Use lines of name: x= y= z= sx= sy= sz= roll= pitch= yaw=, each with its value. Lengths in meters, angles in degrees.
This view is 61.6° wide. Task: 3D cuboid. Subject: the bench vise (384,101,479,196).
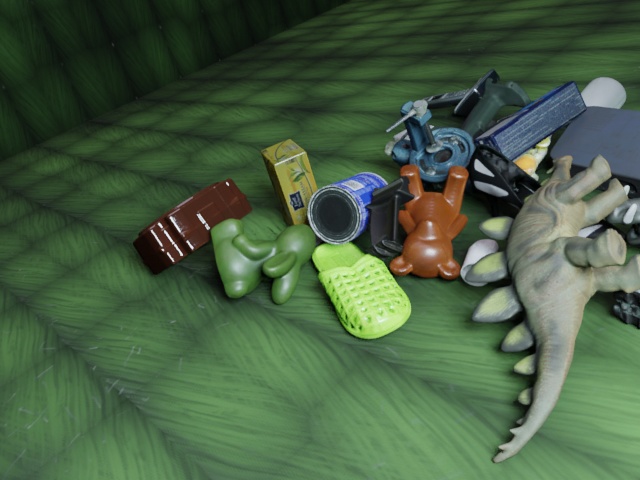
bench vise: x=0.195 y=-0.176 z=0.989 sx=0.129 sy=0.240 sz=0.224 roll=-43 pitch=51 yaw=-2

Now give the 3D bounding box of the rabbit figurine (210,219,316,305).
rabbit figurine: x=-0.087 y=0.024 z=0.912 sx=0.170 sy=0.121 sz=0.159 roll=-20 pitch=37 yaw=1

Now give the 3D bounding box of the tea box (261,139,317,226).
tea box: x=-0.048 y=-0.098 z=1.043 sx=0.068 sy=0.169 sz=0.098 roll=-24 pitch=33 yaw=-12

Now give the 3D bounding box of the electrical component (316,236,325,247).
electrical component: x=-0.002 y=-0.003 z=1.011 sx=0.094 sy=0.021 sz=0.063 roll=-27 pitch=32 yaw=-15

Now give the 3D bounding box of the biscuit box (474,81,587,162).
biscuit box: x=0.371 y=-0.202 z=0.942 sx=0.203 sy=0.062 sz=0.059 roll=-33 pitch=9 yaw=-14

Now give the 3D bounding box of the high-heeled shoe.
high-heeled shoe: x=0.348 y=-0.075 z=0.837 sx=0.086 sy=0.145 sz=0.249 roll=-38 pitch=35 yaw=-30

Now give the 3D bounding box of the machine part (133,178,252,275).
machine part: x=-0.246 y=-0.028 z=1.031 sx=0.201 sy=0.087 sz=0.201 roll=-39 pitch=8 yaw=-32

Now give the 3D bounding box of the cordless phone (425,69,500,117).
cordless phone: x=0.353 y=-0.366 z=1.372 sx=0.184 sy=0.088 sz=0.146 roll=4 pitch=36 yaw=38

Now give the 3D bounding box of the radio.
radio: x=0.517 y=-0.144 z=0.898 sx=0.131 sy=0.073 sz=0.230 roll=-51 pitch=35 yaw=-5

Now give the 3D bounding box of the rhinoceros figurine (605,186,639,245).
rhinoceros figurine: x=0.488 y=-0.024 z=0.722 sx=0.191 sy=0.111 sz=0.073 roll=6 pitch=39 yaw=19

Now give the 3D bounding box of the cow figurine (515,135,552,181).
cow figurine: x=0.396 y=-0.164 z=1.023 sx=0.068 sy=0.098 sz=0.167 roll=19 pitch=58 yaw=22

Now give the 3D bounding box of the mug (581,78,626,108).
mug: x=0.567 y=-0.282 z=1.132 sx=0.110 sy=0.080 sz=0.107 roll=22 pitch=57 yaw=40

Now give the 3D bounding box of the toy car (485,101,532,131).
toy car: x=0.432 y=-0.245 z=1.162 sx=0.202 sy=0.056 sz=0.074 roll=-24 pitch=38 yaw=-9

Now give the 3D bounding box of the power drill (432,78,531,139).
power drill: x=0.330 y=-0.220 z=1.092 sx=0.207 sy=0.086 sz=0.232 roll=-55 pitch=30 yaw=8

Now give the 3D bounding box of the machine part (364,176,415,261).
machine part: x=0.107 y=-0.036 z=0.849 sx=0.084 sy=0.039 sz=0.139 roll=-16 pitch=51 yaw=38

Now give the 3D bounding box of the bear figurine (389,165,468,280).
bear figurine: x=0.175 y=-0.029 z=0.867 sx=0.120 sy=0.131 sz=0.196 roll=5 pitch=29 yaw=16

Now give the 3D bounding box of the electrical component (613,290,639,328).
electrical component: x=0.446 y=0.065 z=0.650 sx=0.134 sy=0.058 sz=0.115 roll=-30 pitch=35 yaw=-21

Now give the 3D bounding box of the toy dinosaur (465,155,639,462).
toy dinosaur: x=0.289 y=0.042 z=0.671 sx=0.198 sy=0.105 sz=0.471 roll=-28 pitch=28 yaw=41
